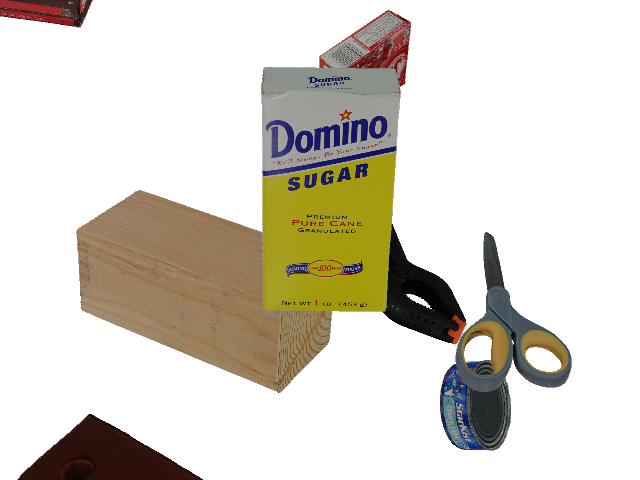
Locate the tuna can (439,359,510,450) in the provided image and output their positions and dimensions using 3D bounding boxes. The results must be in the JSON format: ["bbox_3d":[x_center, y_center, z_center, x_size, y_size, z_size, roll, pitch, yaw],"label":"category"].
[{"bbox_3d":[0.149,0.159,1.027,0.034,0.086,0.085,-8,-5,35],"label":"tuna can"}]

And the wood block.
[{"bbox_3d":[-0.099,0.039,0.920,0.206,0.090,0.090,19,34,23],"label":"wood block"}]

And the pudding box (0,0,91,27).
[{"bbox_3d":[-0.234,-0.224,0.894,0.090,0.039,0.113,8,36,-5],"label":"pudding box"}]

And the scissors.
[{"bbox_3d":[0.162,0.056,0.865,0.096,0.016,0.201,12,36,14],"label":"scissors"}]

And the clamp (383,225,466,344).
[{"bbox_3d":[0.076,0.048,1.227,0.164,0.036,0.210,-17,49,-37],"label":"clamp"}]

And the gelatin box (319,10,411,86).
[{"bbox_3d":[0.039,-0.146,0.923,0.089,0.073,0.030,-38,62,-26],"label":"gelatin box"}]

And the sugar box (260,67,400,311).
[{"bbox_3d":[0.005,-0.032,0.748,0.093,0.176,0.048,0,34,-1],"label":"sugar box"}]

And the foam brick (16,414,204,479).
[{"bbox_3d":[-0.082,0.121,0.445,0.078,0.051,0.052,23,45,27],"label":"foam brick"}]
